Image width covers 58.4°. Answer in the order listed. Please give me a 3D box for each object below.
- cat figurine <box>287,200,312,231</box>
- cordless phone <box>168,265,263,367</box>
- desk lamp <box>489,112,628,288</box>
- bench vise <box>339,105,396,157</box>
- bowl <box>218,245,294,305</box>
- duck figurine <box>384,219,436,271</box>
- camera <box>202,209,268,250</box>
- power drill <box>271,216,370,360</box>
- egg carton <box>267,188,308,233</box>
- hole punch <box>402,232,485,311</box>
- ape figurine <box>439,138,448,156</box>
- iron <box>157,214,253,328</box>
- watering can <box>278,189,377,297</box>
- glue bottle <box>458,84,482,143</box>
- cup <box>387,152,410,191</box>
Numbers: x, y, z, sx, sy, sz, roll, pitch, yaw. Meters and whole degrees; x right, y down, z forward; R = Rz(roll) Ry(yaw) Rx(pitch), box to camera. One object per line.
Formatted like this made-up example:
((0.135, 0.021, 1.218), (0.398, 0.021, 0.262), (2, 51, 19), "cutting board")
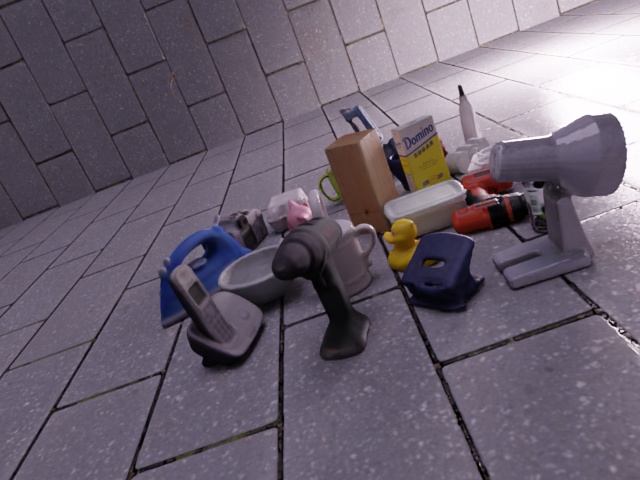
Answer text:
((-0.036, -0.045, 1.302), (0.067, 0.118, 0.128), (-15, 22, 17), "cat figurine")
((-0.179, 0.107, 0.970), (0.094, 0.185, 0.147), (-14, 22, 18), "cordless phone")
((0.343, -0.064, 0.842), (0.203, 0.214, 0.118), (-20, 21, 5), "desk lamp")
((0.146, -0.276, 1.548), (0.207, 0.220, 0.121), (-27, 21, -13), "bench vise")
((-0.112, 0.079, 1.130), (0.167, 0.075, 0.167), (-19, 21, 8), "bowl")
((0.163, 0.003, 1.035), (0.104, 0.086, 0.078), (-8, 25, 32), "duck figurine")
((-0.227, -0.021, 1.452), (0.136, 0.101, 0.143), (-9, 24, 29), "camera")
((0.005, 0.067, 0.855), (0.075, 0.209, 0.230), (-15, 22, 17), "power drill")
((-0.083, -0.080, 1.502), (0.107, 0.069, 0.150), (-18, 21, 8), "egg carton")
((0.188, 0.048, 0.892), (0.108, 0.091, 0.101), (4, 32, 48), "hole punch")
((0.295, -0.214, 1.432), (0.075, 0.092, 0.078), (2, 31, 46), "ape figurine")
((-0.271, 0.059, 1.240), (0.118, 0.142, 0.259), (-2, 28, 41), "iron")
((0.009, 0.005, 1.026), (0.173, 0.194, 0.100), (-26, 21, -11), "watering can")
((0.387, -0.324, 1.498), (0.037, 0.173, 0.078), (-10, 24, 28), "glue bottle")
((0.204, -0.165, 1.395), (0.117, 0.095, 0.092), (-13, 22, 21), "cup")
